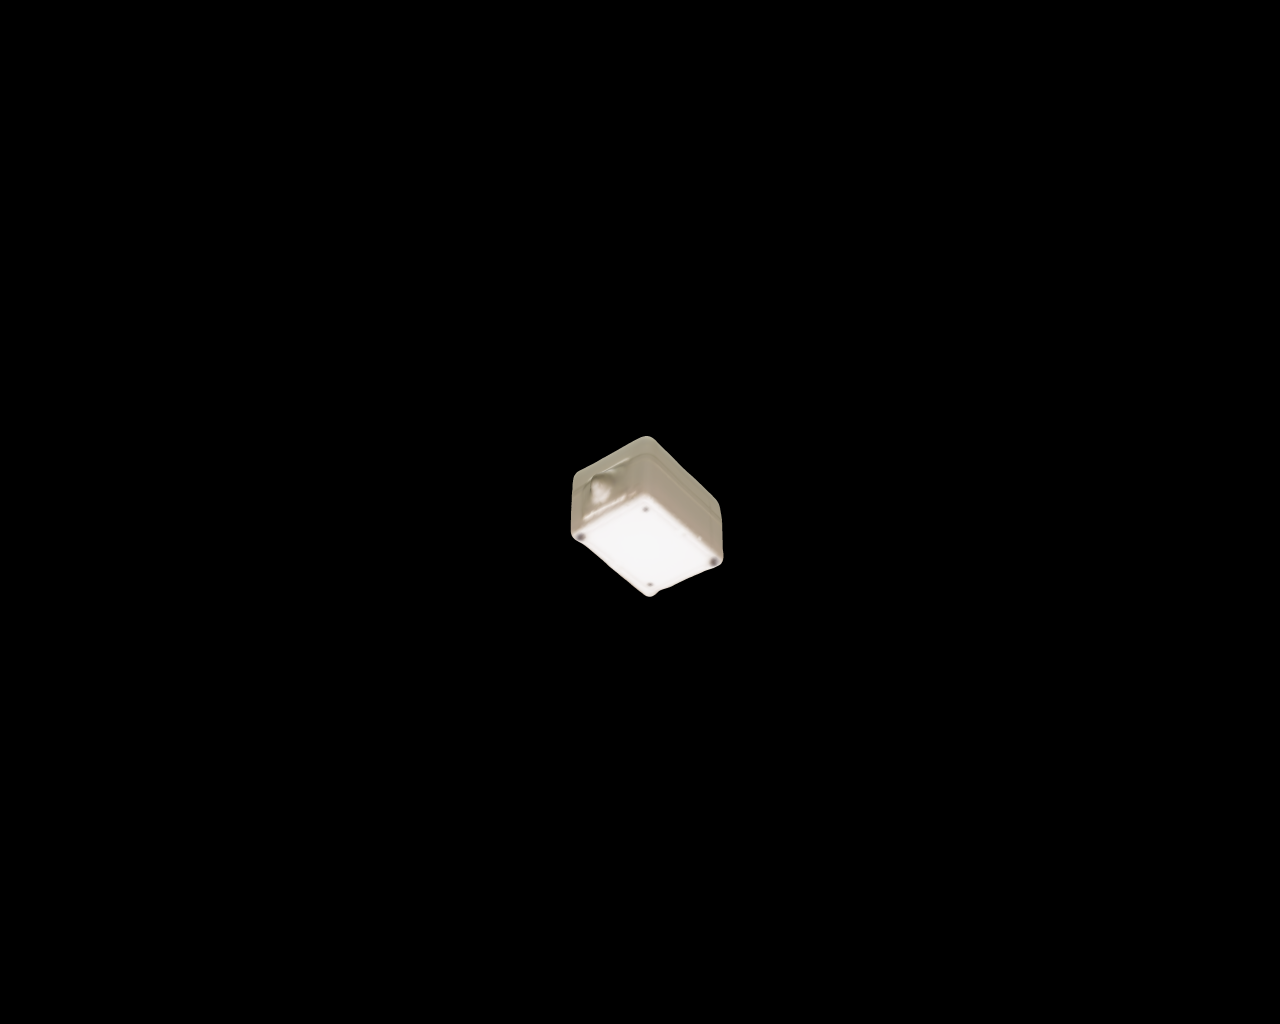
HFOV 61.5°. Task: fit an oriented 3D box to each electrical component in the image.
[{"bbox_3d":[0.001,-0.003,0.650,0.061,0.061,0.096,-27,-49,26],"label":"electrical component"}]
